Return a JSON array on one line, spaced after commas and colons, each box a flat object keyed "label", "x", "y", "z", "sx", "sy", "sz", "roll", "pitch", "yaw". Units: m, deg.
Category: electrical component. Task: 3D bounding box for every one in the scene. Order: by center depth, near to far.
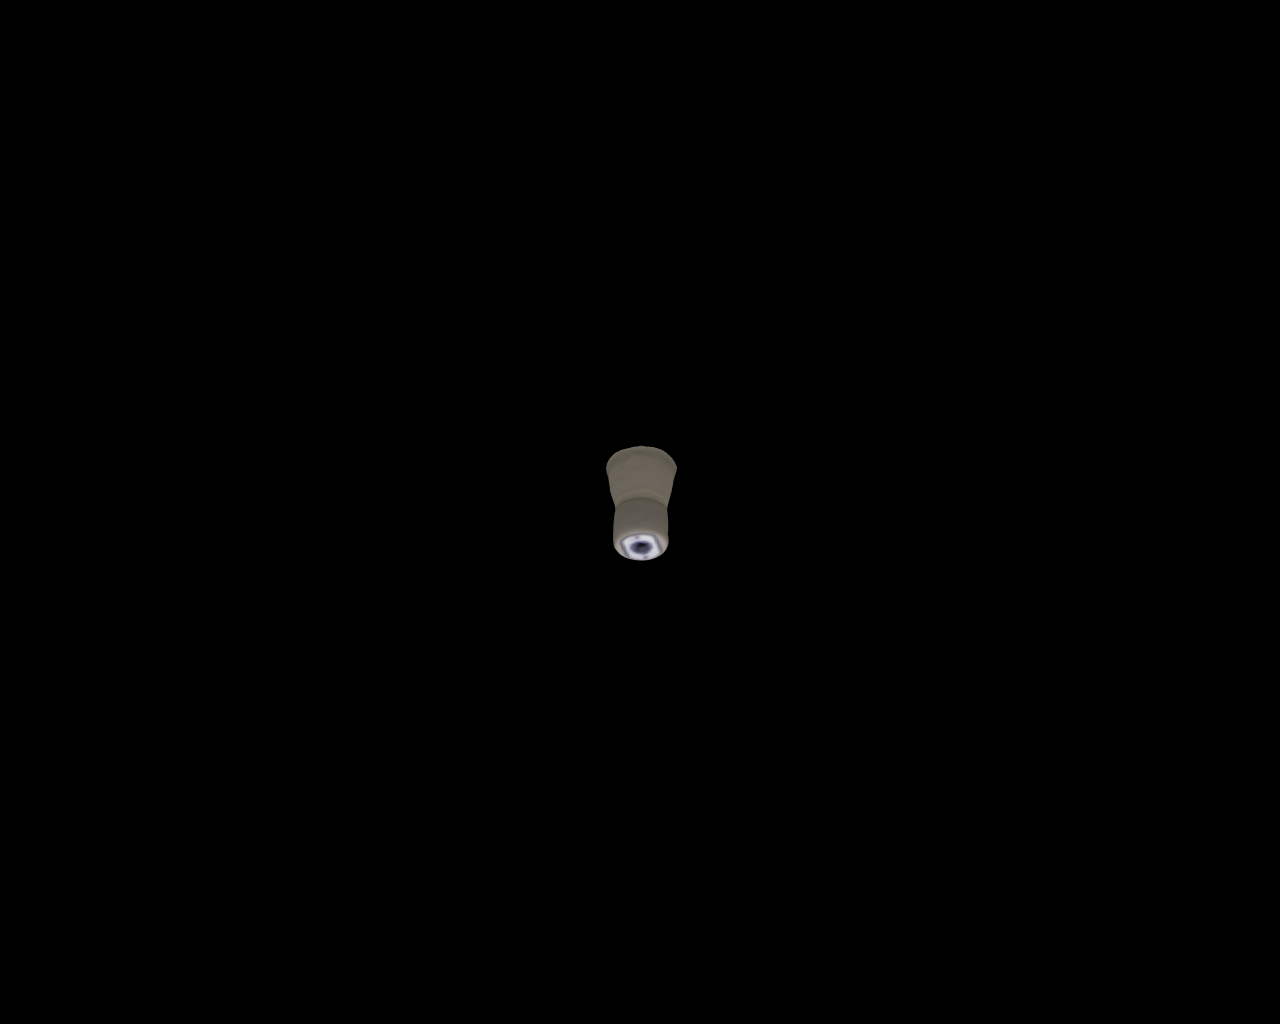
[{"label": "electrical component", "x": 0.001, "y": -0.003, "z": 0.650, "sx": 0.044, "sy": 0.065, "sz": 0.044, "roll": 0, "pitch": -37, "yaw": 0}]
